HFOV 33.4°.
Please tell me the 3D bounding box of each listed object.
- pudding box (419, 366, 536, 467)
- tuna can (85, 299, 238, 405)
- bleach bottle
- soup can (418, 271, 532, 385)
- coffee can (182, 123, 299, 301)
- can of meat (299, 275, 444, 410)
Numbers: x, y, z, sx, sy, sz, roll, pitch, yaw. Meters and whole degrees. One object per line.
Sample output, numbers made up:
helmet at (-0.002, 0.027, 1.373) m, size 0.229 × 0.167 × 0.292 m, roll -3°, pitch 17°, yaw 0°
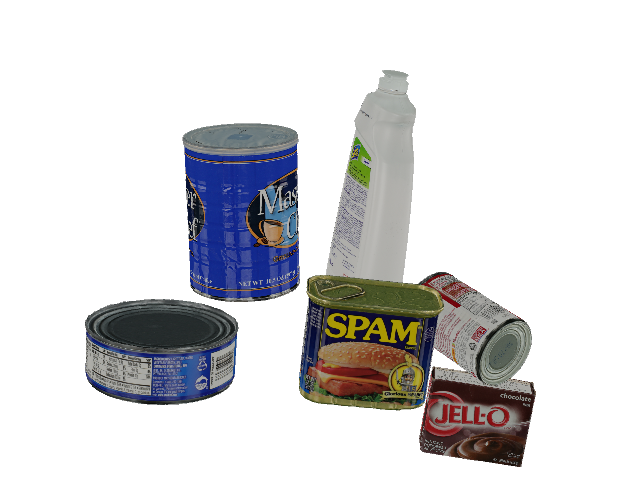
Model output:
pudding box at (0.169, 0.190, 1.155) m, size 0.113 × 0.090 × 0.039 m, roll 7°, pitch 21°, yaw 2°
tuna can at (-0.090, 0.062, 0.605) m, size 0.086 × 0.034 × 0.086 m, roll 4°, pitch 14°, yaw -1°
bleach bottle at (0.064, -0.056, 1.155) m, size 0.068 × 0.251 × 0.103 m, roll -2°, pitch 22°, yaw -27°
soup can at (0.135, 0.080, 0.980) m, size 0.068 × 0.068 × 0.102 m, roll 0°, pitch 23°, yaw -39°
coffee can at (-0.070, -0.028, 0.968) m, size 0.103 × 0.140 × 0.103 m, roll -1°, pitch 18°, yaw 0°
can of meat at (0.036, 0.078, 0.803) m, size 0.102 × 0.084 × 0.057 m, roll 6°, pitch 17°, yaw -3°
